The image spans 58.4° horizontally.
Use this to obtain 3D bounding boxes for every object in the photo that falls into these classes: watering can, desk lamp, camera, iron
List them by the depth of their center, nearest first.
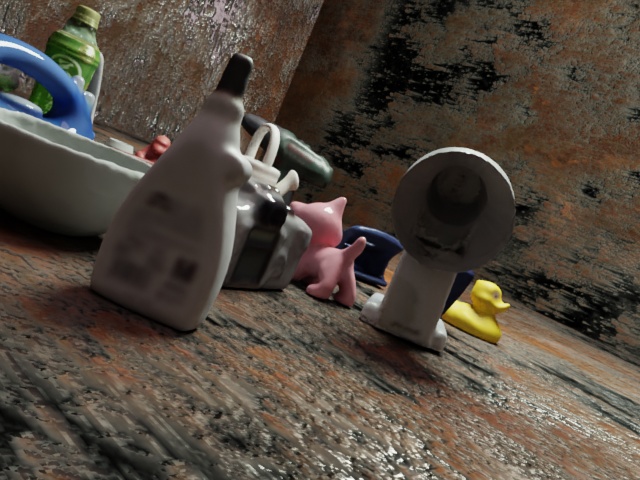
[{"bbox_3d":[-0.095,-0.021,0.575,0.136,0.101,0.144,25,5,27],"label":"camera"},{"bbox_3d":[-0.315,-0.140,0.605,0.118,0.141,0.259,25,5,22],"label":"iron"},{"bbox_3d":[0.126,0.006,0.634,0.118,0.213,0.203,24,5,8],"label":"desk lamp"},{"bbox_3d":[-0.123,-0.131,1.112,0.100,0.194,0.173,26,6,35],"label":"watering can"}]

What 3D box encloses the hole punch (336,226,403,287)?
[{"bbox_3d":[0.073,0.019,0.996,0.109,0.091,0.101,21,5,-21],"label":"hole punch"}]

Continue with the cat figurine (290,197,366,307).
[{"bbox_3d":[0.006,0.002,0.694,0.067,0.118,0.127,19,6,-42],"label":"cat figurine"}]

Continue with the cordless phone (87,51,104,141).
[{"bbox_3d":[-0.436,-0.253,1.036,0.094,0.185,0.147,19,6,-44],"label":"cordless phone"}]

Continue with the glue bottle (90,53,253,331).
[{"bbox_3d":[-0.079,-0.035,0.361,0.078,0.173,0.037,23,5,5],"label":"glue bottle"}]

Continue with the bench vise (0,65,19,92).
[{"bbox_3d":[-0.517,-0.285,0.798,0.208,0.220,0.121,21,5,-25],"label":"bench vise"}]

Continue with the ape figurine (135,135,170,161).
[{"bbox_3d":[-0.328,-0.165,1.139,0.078,0.092,0.076,21,5,-19],"label":"ape figurine"}]

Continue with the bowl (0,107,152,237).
[{"bbox_3d":[-0.212,-0.048,0.473,0.167,0.075,0.167,23,5,-2],"label":"bowl"}]

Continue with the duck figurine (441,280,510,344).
[{"bbox_3d":[0.249,0.105,0.909,0.104,0.086,0.078,25,5,22],"label":"duck figurine"}]

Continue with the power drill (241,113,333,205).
[{"bbox_3d":[-0.098,-0.140,1.244,0.229,0.208,0.075,23,5,-1],"label":"power drill"}]

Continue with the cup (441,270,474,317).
[{"bbox_3d":[0.153,0.066,0.821,0.118,0.095,0.091,20,5,-30],"label":"cup"}]
